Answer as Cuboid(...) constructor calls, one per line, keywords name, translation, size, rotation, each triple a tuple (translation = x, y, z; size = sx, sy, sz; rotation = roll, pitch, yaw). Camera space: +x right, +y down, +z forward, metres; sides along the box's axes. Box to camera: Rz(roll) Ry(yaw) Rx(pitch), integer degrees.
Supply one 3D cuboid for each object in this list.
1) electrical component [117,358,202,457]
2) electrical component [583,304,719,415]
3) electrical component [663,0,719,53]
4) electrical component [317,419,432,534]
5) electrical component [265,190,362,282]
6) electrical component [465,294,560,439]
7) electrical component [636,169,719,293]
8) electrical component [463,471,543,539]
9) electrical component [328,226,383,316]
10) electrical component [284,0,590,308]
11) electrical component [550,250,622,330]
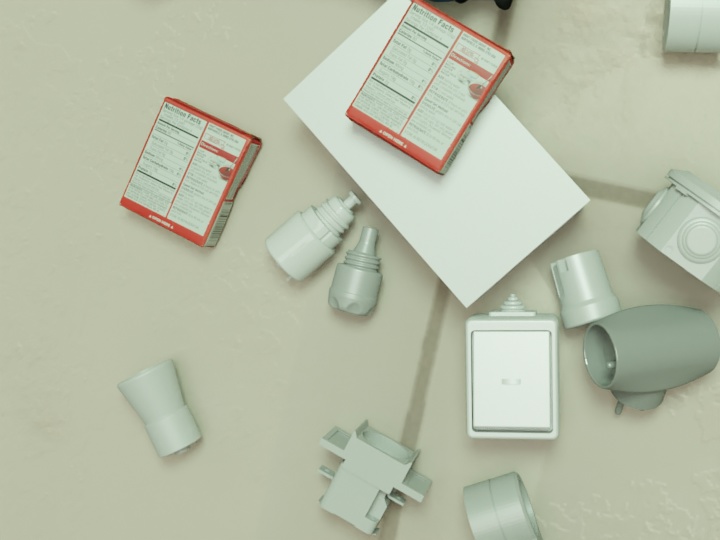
Cuboid(name="electrical component", translation=(-0.143, 0.103, 0.784), size=(0.044, 0.044, 0.065), rotation=(-25, 91, 10))
Cuboid(name="electrical component", translation=(0.189, 0.066, 0.714), size=(0.077, 0.043, 0.079), rotation=(-6, 128, -17))
Cuboid(name="electrical component", translation=(0.206, -0.213, 0.706), size=(0.074, 0.052, 0.138), rotation=(4, 92, 10))
Cuboid(name="electrical component", translation=(0.006, 0.147, 0.757), size=(0.081, 0.042, 0.063), rotation=(28, 100, 9))
Cuboid(name="electrical component", translation=(-0.031, -0.026, 0.760), size=(0.078, 0.040, 0.040), rotation=(-41, 84, 8))
Cuboid(name="electrical component", translation=(0.103, 0.065, 0.727), size=(0.062, 0.061, 0.096), rotation=(-1, 91, 11))
Cuboid(name="electrical component", translation=(0.221, -0.025, 0.694), size=(0.080, 0.080, 0.051), rotation=(37, 103, 8))
Cuboid(name="electrical component", translation=(0.095, 0.214, 0.736), size=(0.074, 0.052, 0.138), rotation=(-20, 88, 10))
Cuboid(name="electrical component", translation=(0.000, 0.000, 0.758), size=(0.035, 0.035, 0.061), rotation=(15, 92, 10))
Cuboid(name="electrical component", translation=(0.053, -0.080, 0.733), size=(0.105, 0.060, 0.186), rotation=(-42, 84, 9))
Cuboid(name="electrical component", translation=(0.152, 0.013, 0.728), size=(0.040, 0.040, 0.046), rotation=(-17, 83, 10))
